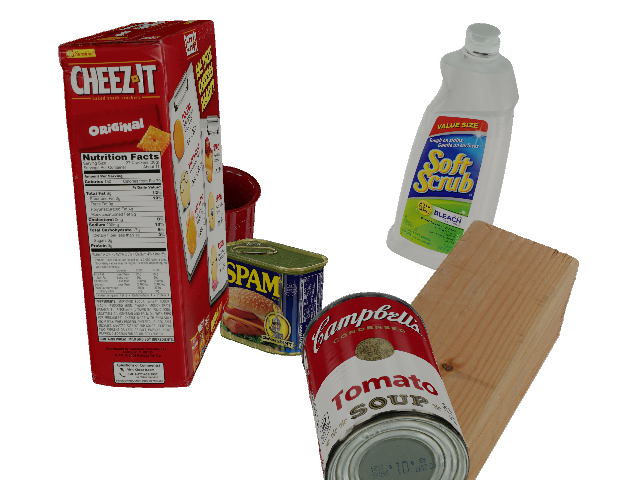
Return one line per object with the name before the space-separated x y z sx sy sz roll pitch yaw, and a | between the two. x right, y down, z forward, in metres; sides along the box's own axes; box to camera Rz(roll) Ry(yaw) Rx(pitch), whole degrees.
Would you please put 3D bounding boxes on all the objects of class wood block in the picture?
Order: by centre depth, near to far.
wood block | 0.104 0.087 0.780 0.091 0.090 0.205 23 45 21

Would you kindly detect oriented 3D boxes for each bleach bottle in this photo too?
bleach bottle | 0.128 -0.089 1.019 0.103 0.251 0.068 23 40 22

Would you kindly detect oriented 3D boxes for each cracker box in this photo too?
cracker box | -0.110 -0.031 0.705 0.072 0.214 0.164 -1 15 5

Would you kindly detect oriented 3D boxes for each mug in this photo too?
mug | -0.121 -0.018 1.137 0.093 0.081 0.117 32 43 32

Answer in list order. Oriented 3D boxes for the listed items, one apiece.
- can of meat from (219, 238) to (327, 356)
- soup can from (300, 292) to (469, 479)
can of meat | -0.045 0.051 0.955 0.102 0.084 0.057 14 19 38
soup can | 0.029 0.080 0.520 0.068 0.068 0.102 0 29 -7
